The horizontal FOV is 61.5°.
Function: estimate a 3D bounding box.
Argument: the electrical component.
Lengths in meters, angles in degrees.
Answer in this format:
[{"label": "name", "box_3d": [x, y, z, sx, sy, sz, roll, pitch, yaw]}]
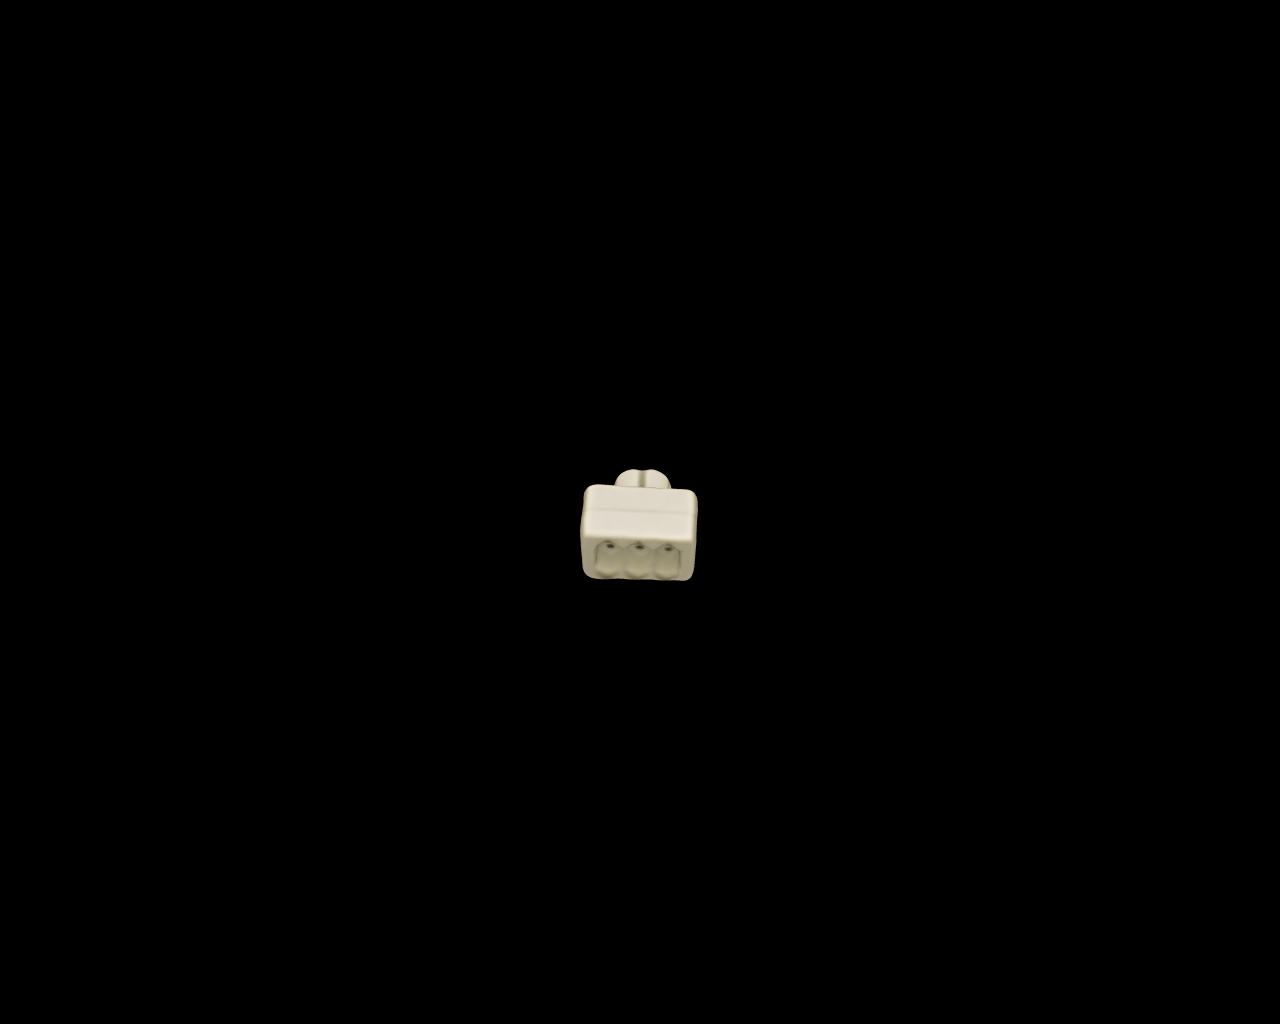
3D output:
[{"label": "electrical component", "box_3d": [0.001, -0.003, 0.650, 0.066, 0.077, 0.047, 3, -34, 2]}]
